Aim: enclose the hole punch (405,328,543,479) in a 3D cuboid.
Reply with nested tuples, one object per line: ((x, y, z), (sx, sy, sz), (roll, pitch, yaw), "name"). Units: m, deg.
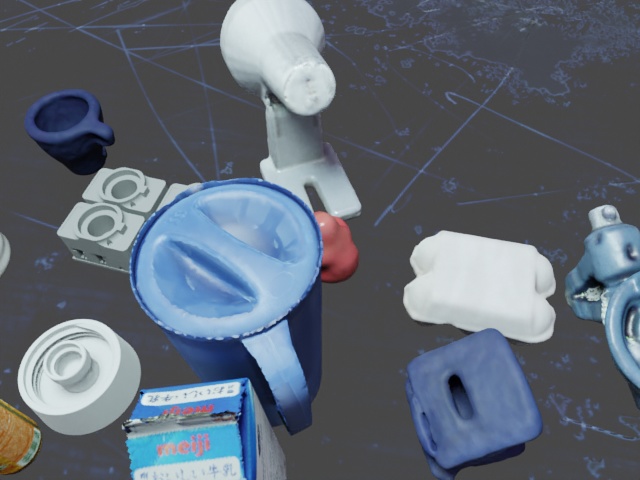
((0.132, 0.147, 0.513), (0.101, 0.091, 0.108), (-13, 55, -5), "hole punch")

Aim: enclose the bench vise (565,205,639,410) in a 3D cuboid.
((0.288, 0.045, 0.496), (0.121, 0.220, 0.207), (-25, 57, -13), "bench vise")

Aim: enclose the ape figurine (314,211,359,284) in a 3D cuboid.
((0.006, 0.002, 0.622), (0.078, 0.092, 0.076), (-38, 61, -20), "ape figurine")

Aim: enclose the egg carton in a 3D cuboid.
((0.164, 0.050, 0.592), (0.150, 0.069, 0.107), (9, 56, 10), "egg carton")

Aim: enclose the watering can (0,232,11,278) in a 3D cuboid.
((-0.431, -0.026, 0.607), (0.172, 0.194, 0.101), (9, 56, 10), "watering can")

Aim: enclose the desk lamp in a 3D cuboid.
((-0.028, -0.151, 0.656), (0.118, 0.214, 0.203), (-19, 56, -9), "desk lamp")

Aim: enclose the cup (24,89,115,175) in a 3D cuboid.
((-0.299, -0.126, 0.729), (0.117, 0.095, 0.092), (19, 59, 16), "cup")
